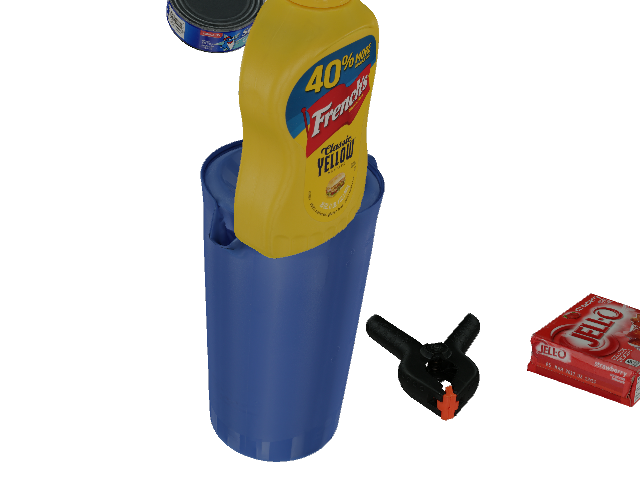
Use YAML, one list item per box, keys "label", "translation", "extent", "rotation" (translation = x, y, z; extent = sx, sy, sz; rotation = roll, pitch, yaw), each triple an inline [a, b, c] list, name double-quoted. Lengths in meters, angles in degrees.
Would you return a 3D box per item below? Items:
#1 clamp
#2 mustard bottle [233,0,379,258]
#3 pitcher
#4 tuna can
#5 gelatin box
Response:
- label: "clamp"
  translation: [0.123, 0.118, 1.070]
  extent: [0.120, 0.039, 0.171]
  rotation: [-10, 30, -9]
- label: "mustard bottle"
  translation: [-0.006, -0.087, 0.620]
  extent: [0.058, 0.192, 0.096]
  rotation: [32, 46, 30]
- label: "pitcher"
  translation: [-0.023, 0.046, 0.836]
  extent: [0.149, 0.243, 0.145]
  rotation: [-2, 33, -12]
- label: "tuna can"
  translation: [-0.093, -0.208, 0.944]
  extent: [0.086, 0.086, 0.034]
  rotation: [0, -31, -12]
- label: "gelatin box"
  translation: [0.190, 0.070, 0.701]
  extent: [0.073, 0.030, 0.089]
  rotation: [19, 27, 35]
